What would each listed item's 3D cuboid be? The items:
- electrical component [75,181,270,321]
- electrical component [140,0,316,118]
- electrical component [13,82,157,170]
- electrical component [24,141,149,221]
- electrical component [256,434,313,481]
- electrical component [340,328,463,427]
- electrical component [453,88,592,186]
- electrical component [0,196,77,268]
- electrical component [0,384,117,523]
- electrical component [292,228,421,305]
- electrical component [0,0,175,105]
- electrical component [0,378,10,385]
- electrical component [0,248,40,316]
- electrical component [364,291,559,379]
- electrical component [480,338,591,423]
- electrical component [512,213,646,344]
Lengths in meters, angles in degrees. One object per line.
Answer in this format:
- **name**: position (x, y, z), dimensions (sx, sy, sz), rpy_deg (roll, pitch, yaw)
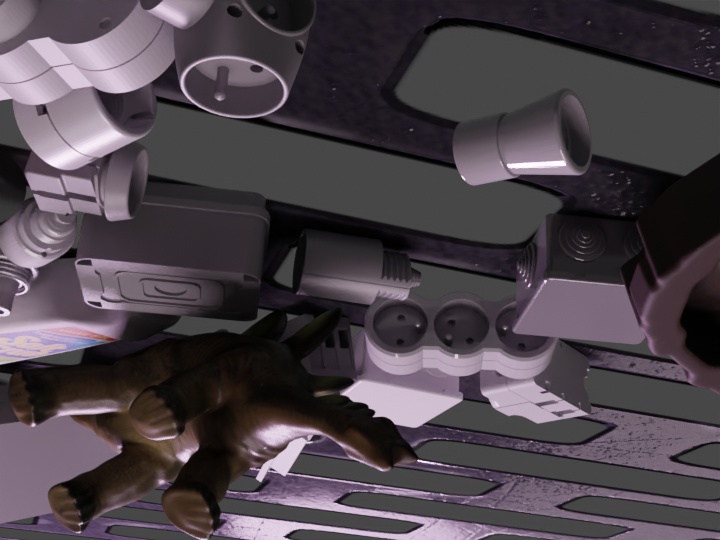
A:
- **electrical component**: position (-0.115, -0.012, 0.672), dimensions (0.113, 0.057, 0.078), rpy_deg (6, 155, -5)
- **electrical component**: position (-0.061, -0.112, 0.433), dimensions (0.079, 0.077, 0.044), rpy_deg (23, 149, -36)
- **electrical component**: position (-0.134, -0.083, 0.533), dimensions (0.047, 0.055, 0.055), rpy_deg (-16, 149, 27)
- **electrical component**: position (-0.151, -0.054, 0.604), dimensions (0.055, 0.048, 0.066), rpy_deg (11, 155, 1)
- **electrical component**: position (-0.071, 0.133, 0.957), dimensions (0.063, 0.078, 0.121), rpy_deg (34, 153, 3)
- **electrical component**: position (0.026, 0.087, 0.873), dimensions (0.100, 0.048, 0.100), rpy_deg (13, 153, -19)
- **electrical component**: position (0.082, -0.066, 0.557), dimensions (0.065, 0.044, 0.044), rpy_deg (-9, 152, 34)
- **electrical component**: position (-0.194, -0.026, 0.662), dimensions (0.040, 0.040, 0.078), rpy_deg (19, 159, -30)
- **electrical component**: position (-0.283, 0.150, 0.913), dimensions (0.186, 0.060, 0.105), rpy_deg (-2, 121, -45)
- **electrical component**: position (0.000, 0.000, 0.700), dimensions (0.081, 0.043, 0.043), rpy_deg (9, 154, -12)
- **electrical component**: position (-0.155, -0.113, 0.471), dimensions (0.138, 0.052, 0.073), rpy_deg (-5, 153, 17)
- **electrical component**: position (-0.347, 0.147, 0.982), dimensions (0.060, 0.108, 0.108), rpy_deg (18, 151, -40)
- **electrical component**: position (-0.232, -0.001, 0.703), dimensions (0.043, 0.062, 0.043), rpy_deg (3, 155, 1)
- **electrical component**: position (0.074, 0.054, 0.793), dimensions (0.138, 0.052, 0.073), rpy_deg (2, 155, 4)
- **electrical component**: position (0.136, 0.084, 0.852), dimensions (0.056, 0.050, 0.089), rpy_deg (-17, 148, 36)
- **electrical component**: position (0.150, 0.006, 0.688), dimensions (0.100, 0.048, 0.099), rpy_deg (5, 154, -4)
